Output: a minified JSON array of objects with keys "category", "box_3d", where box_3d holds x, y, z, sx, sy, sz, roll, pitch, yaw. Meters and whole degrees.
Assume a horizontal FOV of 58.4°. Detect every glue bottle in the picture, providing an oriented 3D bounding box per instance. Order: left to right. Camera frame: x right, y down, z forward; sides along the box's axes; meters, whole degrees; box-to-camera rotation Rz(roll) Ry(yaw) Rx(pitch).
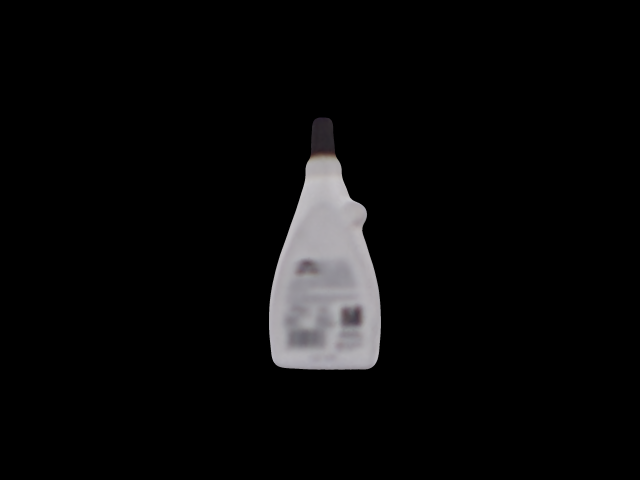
[{"category":"glue bottle","box_3d":[0.004,0.001,0.400,0.078,0.173,0.037,0,2,4]}]
